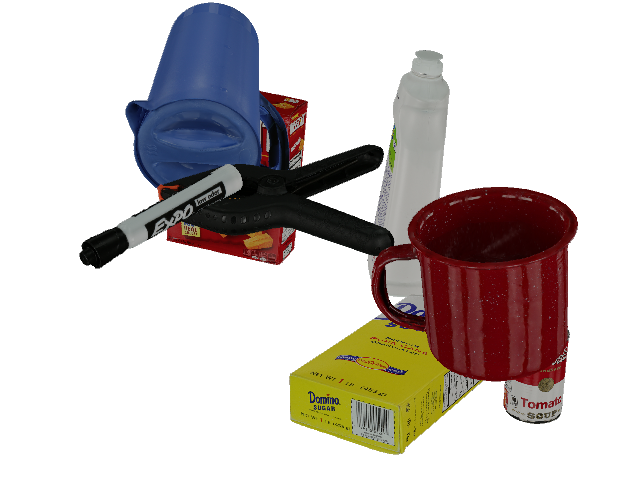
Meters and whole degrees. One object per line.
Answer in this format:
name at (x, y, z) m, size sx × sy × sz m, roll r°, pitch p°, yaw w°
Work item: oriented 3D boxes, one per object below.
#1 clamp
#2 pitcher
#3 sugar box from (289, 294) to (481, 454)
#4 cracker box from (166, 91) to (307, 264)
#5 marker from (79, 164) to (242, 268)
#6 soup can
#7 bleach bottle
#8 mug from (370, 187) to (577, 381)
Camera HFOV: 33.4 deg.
clamp at (-0.036, -0.042, 0.944) m, size 0.210 × 0.036 × 0.164 m, roll 3°, pitch 32°, yaw 6°
pitcher at (-0.118, -0.159, 1.194) m, size 0.145 × 0.149 × 0.243 m, roll -11°, pitch 39°, yaw 9°
sugar box at (0.064, 0.094, 0.800) m, size 0.093 × 0.048 × 0.175 m, roll 12°, pitch 26°, yaw 31°
cracker box at (-0.112, -0.087, 1.384) m, size 0.164 × 0.214 × 0.072 m, roll 13°, pitch 28°, yaw 14°
marker at (-0.099, -0.016, 0.666) m, size 0.120 × 0.020 × 0.020 m, roll -32°, pitch 20°, yaw -35°
soup can at (0.245, 0.148, 1.215) m, size 0.068 × 0.102 × 0.068 m, roll 0°, pitch 22°, yaw 0°
bleach bottle at (0.097, -0.072, 1.117) m, size 0.068 × 0.251 × 0.102 m, roll 3°, pitch 29°, yaw -7°
mug at (0.087, 0.027, 0.611) m, size 0.117 × 0.081 × 0.093 m, roll -3°, pitch 29°, yaw 8°
